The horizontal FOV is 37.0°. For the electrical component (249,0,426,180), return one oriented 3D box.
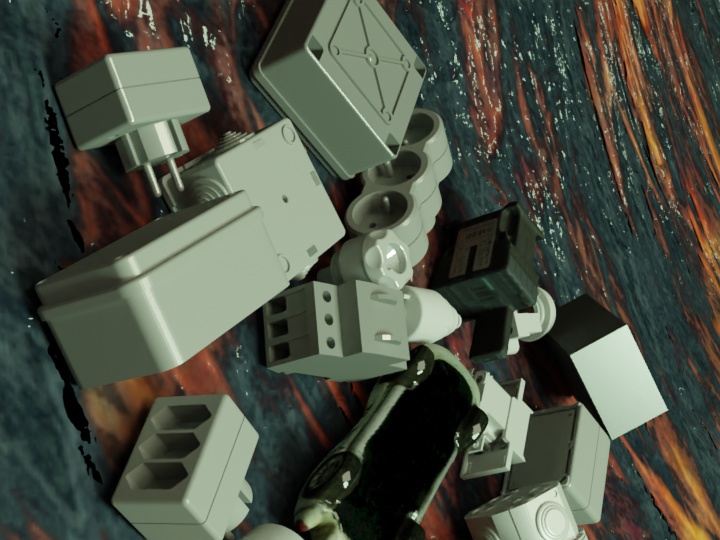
[{"bbox_3d":[-0.012,-0.140,0.759,0.108,0.056,0.108,48,42,-30],"label":"electrical component"}]

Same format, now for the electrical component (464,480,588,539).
[{"bbox_3d":[0.118,0.188,0.773,0.080,0.080,0.051,-15,82,-55],"label":"electrical component"}]

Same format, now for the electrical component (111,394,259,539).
[{"bbox_3d":[-0.082,0.114,0.565,0.076,0.047,0.065,60,35,-39],"label":"electrical component"}]

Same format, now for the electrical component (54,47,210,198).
[{"bbox_3d":[-0.119,-0.078,0.597,0.066,0.047,0.076,-24,95,-54],"label":"electrical component"}]

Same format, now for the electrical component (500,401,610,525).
[{"bbox_3d":[0.156,0.163,0.849,0.061,0.062,0.096,49,41,-29],"label":"electrical component"}]

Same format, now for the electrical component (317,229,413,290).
[{"bbox_3d":[0.000,0.000,0.710,0.043,0.062,0.043,26,55,-45],"label":"electrical component"}]

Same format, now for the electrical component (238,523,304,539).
[{"bbox_3d":[-0.053,0.165,0.560,0.047,0.055,0.055,-32,101,-54],"label":"electrical component"}]

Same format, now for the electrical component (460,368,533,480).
[{"bbox_3d":[0.092,0.111,0.804,0.064,0.042,0.081,44,43,-28],"label":"electrical component"}]

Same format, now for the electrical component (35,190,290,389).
[{"bbox_3d":[-0.101,0.008,0.558,0.113,0.078,0.057,-38,109,-53],"label":"electrical component"}]

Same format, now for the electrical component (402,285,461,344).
[{"bbox_3d":[0.047,0.034,0.777,0.078,0.040,0.040,10,67,-51],"label":"electrical component"}]

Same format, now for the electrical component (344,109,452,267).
[{"bbox_3d":[0.034,-0.047,0.786,0.073,0.052,0.138,70,29,-43],"label":"electrical component"}]

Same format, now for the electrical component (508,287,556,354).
[{"bbox_3d":[0.128,0.035,0.882,0.055,0.048,0.066,-1,76,-46],"label":"electrical component"}]

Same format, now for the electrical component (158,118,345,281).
[{"bbox_3d":[-0.062,-0.037,0.654,0.100,0.048,0.099,-42,109,-52],"label":"electrical component"}]
